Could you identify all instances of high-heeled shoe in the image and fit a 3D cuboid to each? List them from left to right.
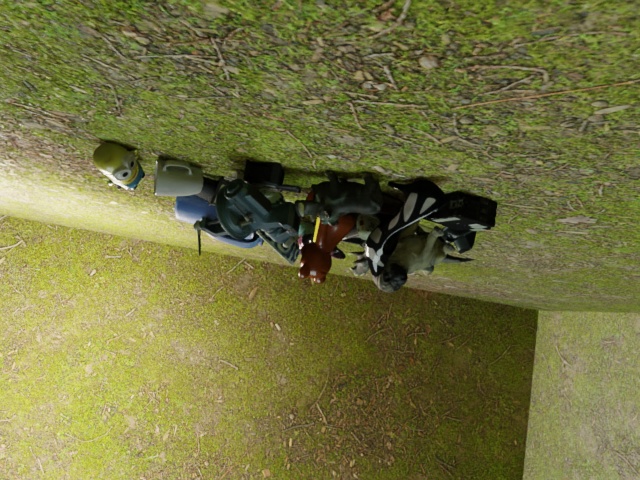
[{"bbox_3d":[0.181,-0.012,1.113,0.145,0.248,0.086,27,-147,35],"label":"high-heeled shoe"}]

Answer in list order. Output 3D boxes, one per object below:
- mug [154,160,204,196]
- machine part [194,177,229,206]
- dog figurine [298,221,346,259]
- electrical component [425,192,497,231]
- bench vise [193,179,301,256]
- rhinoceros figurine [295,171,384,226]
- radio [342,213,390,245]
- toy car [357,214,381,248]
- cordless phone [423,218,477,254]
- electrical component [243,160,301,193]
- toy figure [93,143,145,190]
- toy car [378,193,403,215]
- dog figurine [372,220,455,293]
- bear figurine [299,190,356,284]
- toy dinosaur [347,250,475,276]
[{"bbox_3d":[-0.320,-0.146,1.227,0.107,0.081,0.109,3,147,-24],"label":"mug"},{"bbox_3d":[-0.281,-0.129,1.307,0.139,0.084,0.039,20,-167,-14],"label":"machine part"},{"bbox_3d":[-0.002,0.003,1.658,0.219,0.108,0.191,11,179,30],"label":"dog figurine"},{"bbox_3d":[0.313,-0.058,1.164,0.134,0.058,0.115,14,172,-30],"label":"electrical component"},{"bbox_3d":[-0.168,-0.044,1.184,0.241,0.129,0.223,-14,154,28],"label":"bench vise"},{"bbox_3d":[0.040,-0.082,1.120,0.190,0.112,0.073,-3,170,21],"label":"rhinoceros figurine"},{"bbox_3d":[0.153,-0.030,1.464,0.131,0.073,0.230,12,171,-19],"label":"radio"},{"bbox_3d":[0.147,0.002,1.296,0.056,0.073,0.201,-19,145,28],"label":"toy car"},{"bbox_3d":[0.287,-0.040,1.310,0.184,0.088,0.146,20,173,3],"label":"cordless phone"},{"bbox_3d":[-0.098,-0.132,1.141,0.119,0.047,0.075,7,172,8],"label":"electrical component"},{"bbox_3d":[-0.454,-0.162,1.218,0.089,0.082,0.180,8,174,-7],"label":"toy figure"},{"bbox_3d":[0.120,-0.084,1.211,0.202,0.053,0.089,9,-173,-6],"label":"toy car"},{"bbox_3d":[0.211,0.056,1.272,0.121,0.190,0.172,32,172,47],"label":"dog figurine"},{"bbox_3d":[0.000,-0.002,1.298,0.132,0.195,0.120,40,-166,36],"label":"bear figurine"},{"bbox_3d":[0.261,0.035,1.681,0.192,0.131,0.405,15,164,-38],"label":"toy dinosaur"}]
